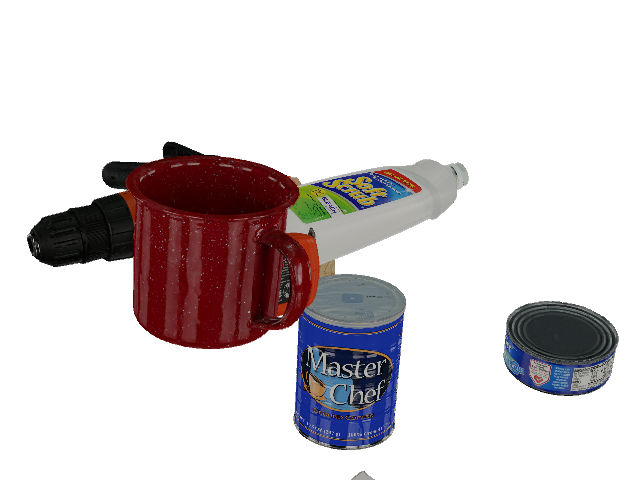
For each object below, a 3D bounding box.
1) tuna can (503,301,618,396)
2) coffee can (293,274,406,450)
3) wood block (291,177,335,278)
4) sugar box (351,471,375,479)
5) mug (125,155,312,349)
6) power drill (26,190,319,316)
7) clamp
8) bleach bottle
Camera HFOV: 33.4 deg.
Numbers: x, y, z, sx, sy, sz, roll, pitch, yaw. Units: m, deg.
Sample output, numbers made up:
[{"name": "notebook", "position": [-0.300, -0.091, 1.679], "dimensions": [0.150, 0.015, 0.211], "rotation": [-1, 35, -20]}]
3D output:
[{"name": "tuna can", "position": [0.187, 0.084, 0.836], "dimensions": [0.086, 0.034, 0.086], "rotation": [1, 29, -1]}, {"name": "coffee can", "position": [0.027, 0.117, 1.042], "dimensions": [0.103, 0.140, 0.103], "rotation": [2, 24, -1]}, {"name": "wood block", "position": [-0.049, 0.003, 1.357], "dimensions": [0.090, 0.090, 0.206], "rotation": [-6, 28, -12]}, {"name": "sugar box", "position": [0.081, 0.258, 0.809], "dimensions": [0.048, 0.093, 0.176], "rotation": [-33, 37, -28]}, {"name": "mug", "position": [-0.052, 0.010, 0.581], "dimensions": [0.117, 0.081, 0.093], "rotation": [22, 28, 32]}, {"name": "power drill", "position": [-0.102, 0.005, 0.784], "dimensions": [0.184, 0.057, 0.188], "rotation": [-16, 28, -28]}, {"name": "clamp", "position": [-0.113, -0.058, 0.992], "dimensions": [0.172, 0.039, 0.120], "rotation": [13, 26, 30]}, {"name": "bleach bottle", "position": [0.051, -0.042, 1.189], "dimensions": [0.250, 0.068, 0.103], "rotation": [-20, 43, -24]}]
